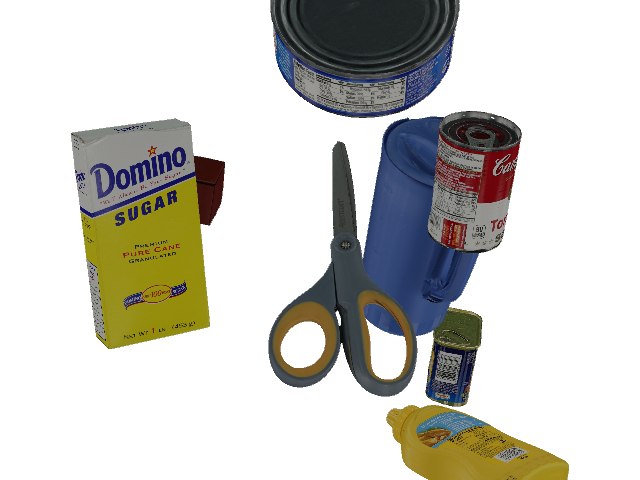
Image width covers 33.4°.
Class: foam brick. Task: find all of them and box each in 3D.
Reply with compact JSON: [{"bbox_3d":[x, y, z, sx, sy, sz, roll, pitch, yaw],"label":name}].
[{"bbox_3d":[-0.143,-0.056,1.109,0.078,0.051,0.053,11,31,5],"label":"foam brick"}]

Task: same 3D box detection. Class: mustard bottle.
[{"bbox_3d":[0.135,0.204,1.026,0.096,0.058,0.192,-15,24,-38],"label":"mustard bottle"}]

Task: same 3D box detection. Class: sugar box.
[{"bbox_3d":[-0.147,-0.007,0.882,0.093,0.176,0.048,-12,19,-25],"label":"sugar box"}]

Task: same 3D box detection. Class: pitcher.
[{"bbox_3d":[0.115,-0.002,1.182,0.145,0.243,0.149,24,43,15],"label":"pitcher"}]

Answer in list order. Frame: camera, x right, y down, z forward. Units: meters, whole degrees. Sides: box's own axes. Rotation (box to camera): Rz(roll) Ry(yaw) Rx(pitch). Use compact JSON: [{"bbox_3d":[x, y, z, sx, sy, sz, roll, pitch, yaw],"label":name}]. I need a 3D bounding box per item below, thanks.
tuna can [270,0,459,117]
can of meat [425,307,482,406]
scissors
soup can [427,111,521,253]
[{"bbox_3d":[0.020,-0.099,0.495,0.086,0.086,0.034,0,-30,1],"label":"tuna can"},{"bbox_3d":[0.161,0.142,1.299,0.057,0.084,0.102,10,22,6],"label":"can of meat"},{"bbox_3d":[-0.001,0.016,0.669,0.096,0.202,0.016,-14,-39,-9],"label":"scissors"},{"bbox_3d":[0.128,-0.049,0.901,0.068,0.102,0.068,3,32,-2],"label":"soup can"}]
